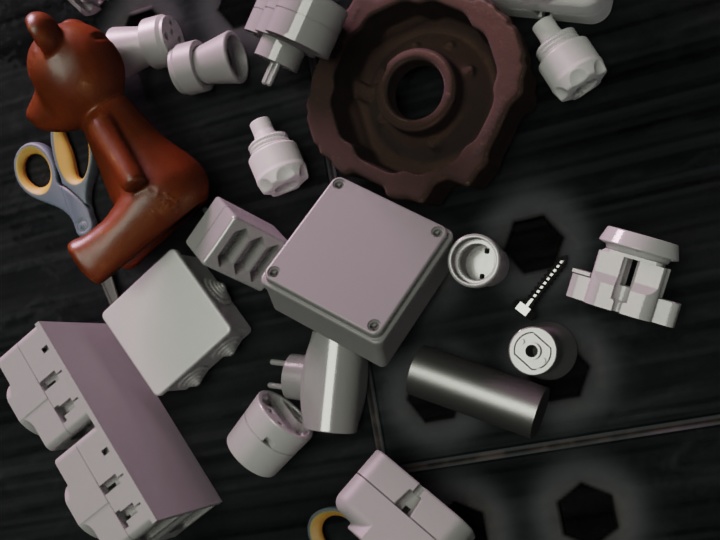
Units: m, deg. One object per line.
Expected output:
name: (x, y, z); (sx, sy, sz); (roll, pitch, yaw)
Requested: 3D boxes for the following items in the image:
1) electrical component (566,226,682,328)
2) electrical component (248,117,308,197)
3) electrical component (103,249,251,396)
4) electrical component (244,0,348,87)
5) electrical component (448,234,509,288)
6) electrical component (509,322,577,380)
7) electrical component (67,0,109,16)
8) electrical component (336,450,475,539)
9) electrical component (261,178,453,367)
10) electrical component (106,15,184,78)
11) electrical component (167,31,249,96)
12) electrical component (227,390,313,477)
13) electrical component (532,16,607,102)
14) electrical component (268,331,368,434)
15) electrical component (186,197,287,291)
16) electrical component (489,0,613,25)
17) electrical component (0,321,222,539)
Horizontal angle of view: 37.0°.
electrical component: (0.195, 0.002, 0.771); (0.078, 0.058, 0.057); (18, 95, 20)
electrical component: (-0.071, -0.095, 0.883); (0.043, 0.043, 0.062); (-27, 76, 16)
electrical component: (-0.151, 0.044, 0.900); (0.100, 0.048, 0.099); (-41, 74, 13)
electrical component: (-0.059, -0.179, 0.845); (0.052, 0.138, 0.073); (23, 95, -20)
electrical component: (0.092, -0.006, 0.815); (0.040, 0.046, 0.040); (-2, 86, 20)
electrical component: (0.132, 0.059, 0.785); (0.044, 0.065, 0.044); (-2, 86, 20)
electrical component: (-0.252, -0.256, 0.964); (0.046, 0.040, 0.040); (45, 101, 11)
electrical component: (0.031, 0.190, 0.809); (0.095, 0.053, 0.059); (37, 78, 22)
electrical component: (0.000, 0.000, 0.823); (0.109, 0.056, 0.108); (27, 68, 20)
electrical component: (-0.186, -0.194, 0.932); (0.055, 0.045, 0.045); (-10, 83, 19)
electrical component: (-0.128, -0.174, 0.909); (0.055, 0.045, 0.045); (-10, 83, 20)
electrical component: (-0.074, 0.132, 0.863); (0.055, 0.055, 0.047); (44, 105, 17)
electrical component: (0.152, -0.161, 0.805); (0.043, 0.043, 0.062); (-34, 75, 15)
electrical component: (-0.037, 0.087, 0.857); (0.079, 0.043, 0.077); (5, 88, 21)
electrical component: (-0.107, -0.030, 0.885); (0.047, 0.066, 0.076); (-54, 42, 9)
electrical component: (0.140, -0.221, 0.806); (0.095, 0.059, 0.053); (11, 90, 21)
electrical component: (-0.208, 0.135, 0.884); (0.060, 0.105, 0.186); (-39, 74, 14)
